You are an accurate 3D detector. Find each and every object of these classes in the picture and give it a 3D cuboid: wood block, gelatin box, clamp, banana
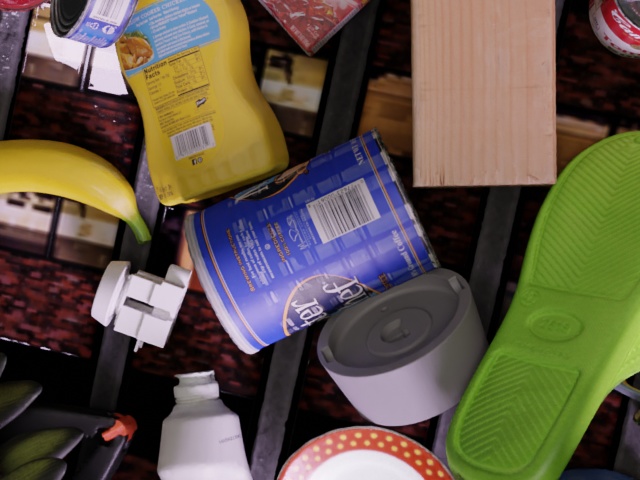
[{"bbox_3d":[0.105,-0.137,0.698,0.091,0.090,0.206,0,92,7],"label":"wood block"},{"bbox_3d":[-0.011,-0.185,0.738,0.073,0.030,0.089,-43,88,6],"label":"gelatin box"},{"bbox_3d":[-0.232,0.170,0.771,0.210,0.036,0.164,-34,86,7],"label":"clamp"},{"bbox_3d":[-0.217,-0.038,0.762,0.198,0.037,0.069,5,90,6],"label":"banana"}]

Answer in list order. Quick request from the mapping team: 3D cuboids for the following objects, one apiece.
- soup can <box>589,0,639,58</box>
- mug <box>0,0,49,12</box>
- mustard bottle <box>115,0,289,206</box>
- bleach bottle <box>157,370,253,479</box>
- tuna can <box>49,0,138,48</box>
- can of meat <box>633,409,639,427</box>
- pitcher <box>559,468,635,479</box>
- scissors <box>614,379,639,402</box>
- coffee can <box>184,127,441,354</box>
[{"bbox_3d":[0.211,-0.155,0.679,0.068,0.102,0.068,0,92,6],"label":"soup can"},{"bbox_3d":[-0.228,-0.223,0.735,0.093,0.081,0.117,-13,91,6],"label":"mug"},{"bbox_3d":[-0.091,-0.126,0.733,0.096,0.058,0.191,-17,89,27],"label":"mustard bottle"},{"bbox_3d":[-0.068,0.216,0.733,0.068,0.102,0.251,-9,85,14],"label":"bleach bottle"},{"bbox_3d":[-0.150,-0.173,0.715,0.033,0.086,0.086,12,94,-33],"label":"tuna can"},{"bbox_3d":[0.251,0.148,0.685,0.057,0.102,0.084,-24,91,5],"label":"can of meat"},{"bbox_3d":[0.156,0.220,0.626,0.149,0.242,0.145,15,97,11],"label":"pitcher"},{"bbox_3d":[0.173,0.072,0.729,0.202,0.016,0.096,0,60,25],"label":"scissors"},{"bbox_3d":[-0.005,0.001,0.707,0.140,0.102,0.103,-25,89,6],"label":"coffee can"}]
